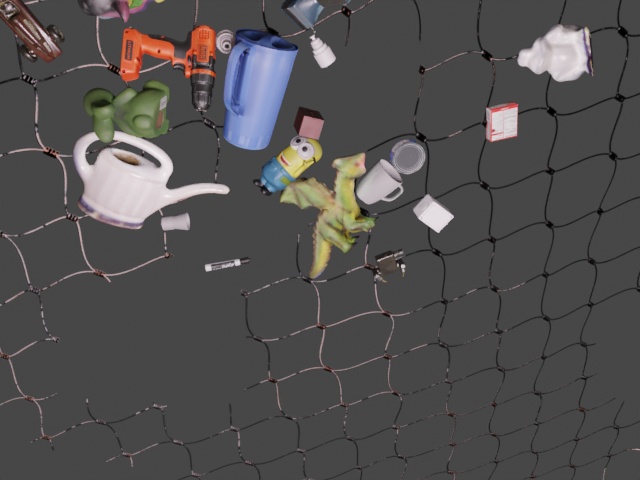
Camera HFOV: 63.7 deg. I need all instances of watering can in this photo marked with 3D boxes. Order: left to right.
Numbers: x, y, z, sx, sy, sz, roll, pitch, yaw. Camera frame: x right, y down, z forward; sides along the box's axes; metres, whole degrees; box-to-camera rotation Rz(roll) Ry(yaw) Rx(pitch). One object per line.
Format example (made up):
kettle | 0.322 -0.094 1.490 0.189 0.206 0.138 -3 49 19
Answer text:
watering can | -0.408 -0.117 1.202 0.345 0.221 0.106 25 23 -23

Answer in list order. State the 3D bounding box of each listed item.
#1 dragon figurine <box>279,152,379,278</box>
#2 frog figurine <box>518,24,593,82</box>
dragon figurine | 0.004 -0.067 1.323 0.403 0.242 0.125 -45 6 37
frog figurine | 0.562 -0.442 1.234 0.159 0.125 0.135 -3 -42 33
